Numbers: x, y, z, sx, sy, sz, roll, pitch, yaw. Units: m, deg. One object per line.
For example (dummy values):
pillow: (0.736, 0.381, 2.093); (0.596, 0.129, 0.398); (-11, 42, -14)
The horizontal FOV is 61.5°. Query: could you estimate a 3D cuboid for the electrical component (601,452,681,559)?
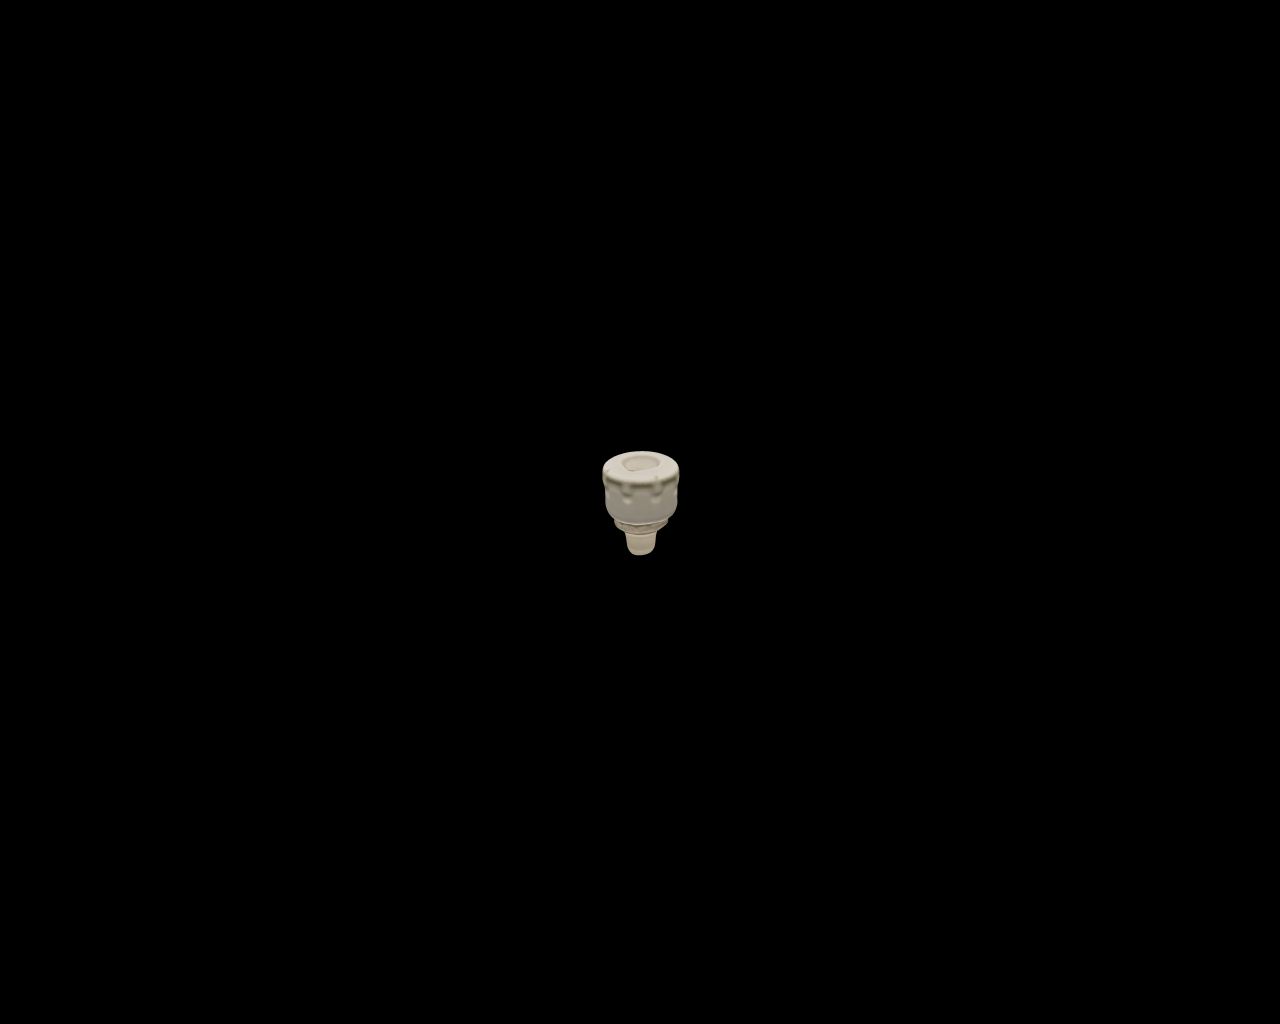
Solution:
electrical component: (0.001, -0.003, 0.650); (0.048, 0.062, 0.048); (0, 24, 0)
